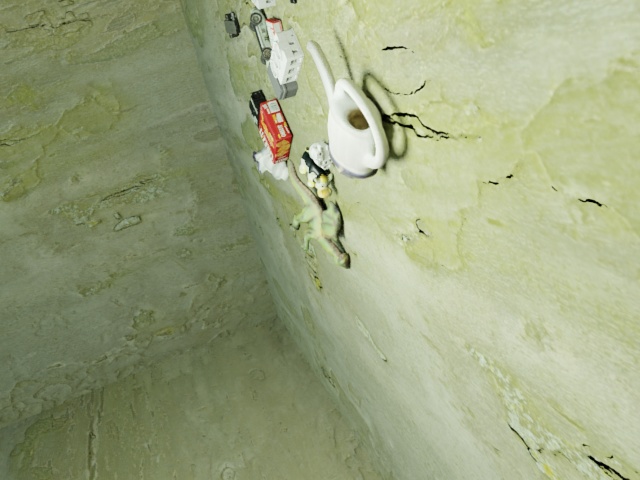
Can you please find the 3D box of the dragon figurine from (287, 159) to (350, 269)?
[{"bbox_3d":[0.005,-0.087,1.722,0.242,0.123,0.407,-4,108,57],"label":"dragon figurine"}]

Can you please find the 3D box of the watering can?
[{"bbox_3d":[0.058,-0.280,1.168,0.219,0.104,0.354,91,153,-56],"label":"watering can"}]

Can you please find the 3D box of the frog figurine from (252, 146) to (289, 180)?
[{"bbox_3d":[-0.176,-0.313,2.082,0.160,0.125,0.134,18,128,25],"label":"frog figurine"}]
